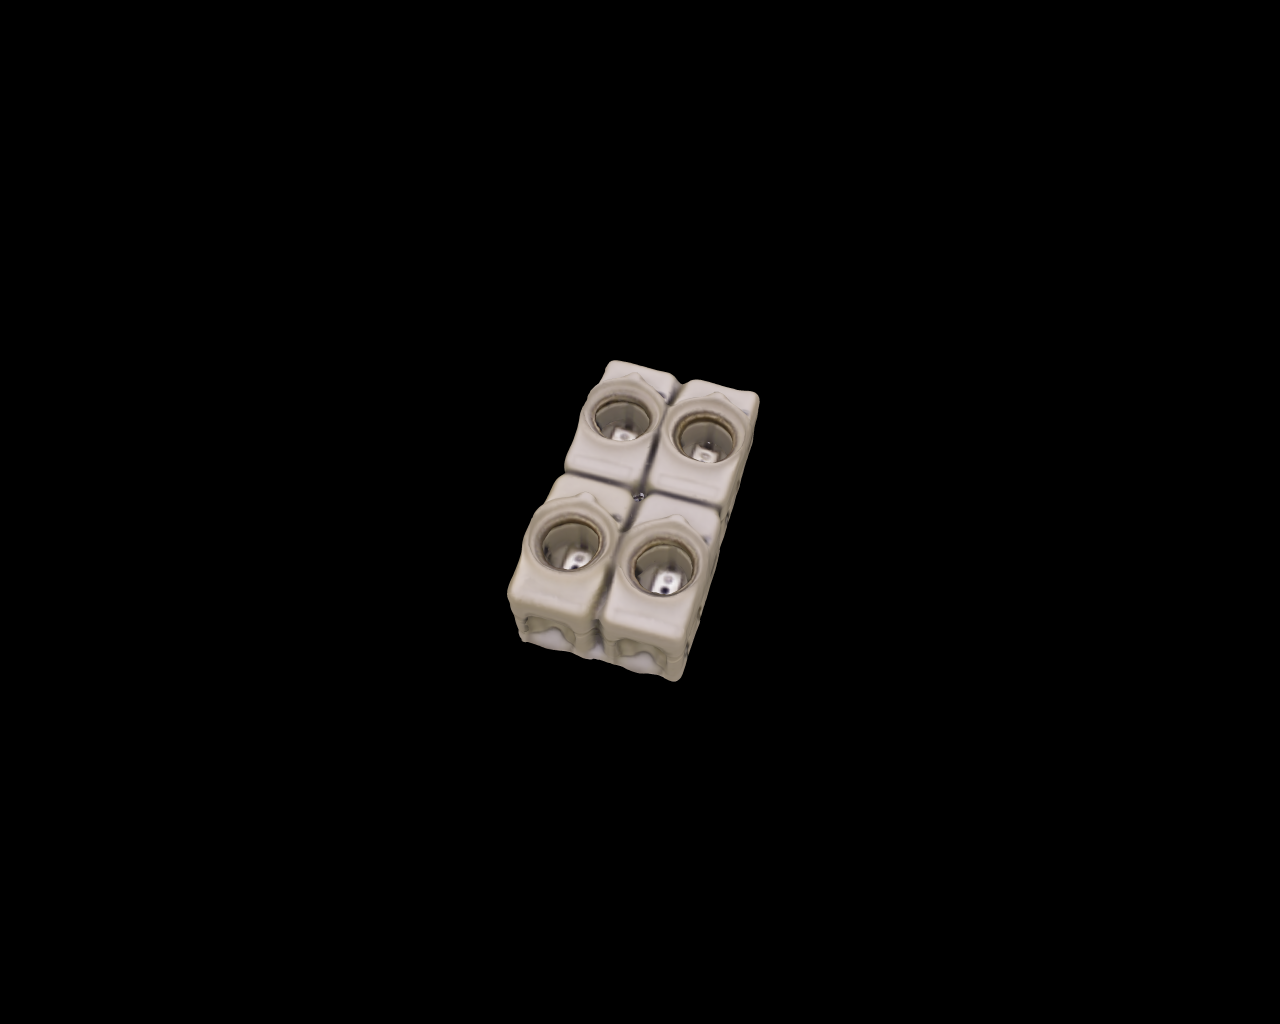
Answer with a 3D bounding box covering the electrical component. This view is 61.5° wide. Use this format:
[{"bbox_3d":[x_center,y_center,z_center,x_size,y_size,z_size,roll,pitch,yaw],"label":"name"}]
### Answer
[{"bbox_3d":[0.001,-0.003,0.650,0.105,0.186,0.060,15,-32,9],"label":"electrical component"}]
